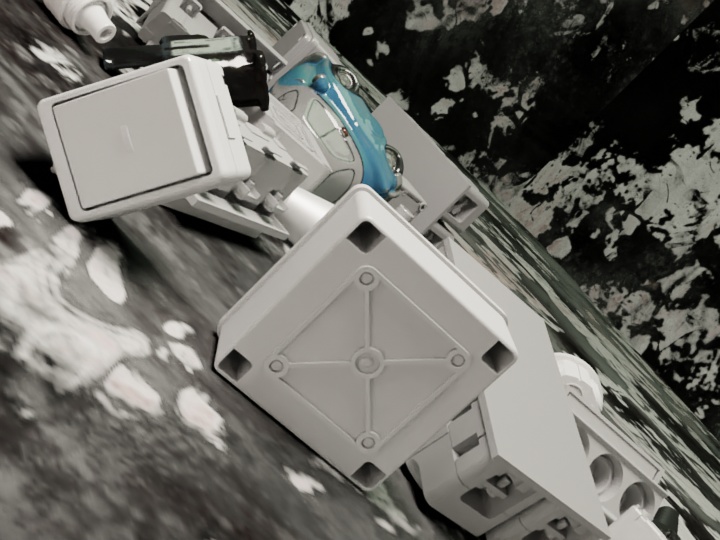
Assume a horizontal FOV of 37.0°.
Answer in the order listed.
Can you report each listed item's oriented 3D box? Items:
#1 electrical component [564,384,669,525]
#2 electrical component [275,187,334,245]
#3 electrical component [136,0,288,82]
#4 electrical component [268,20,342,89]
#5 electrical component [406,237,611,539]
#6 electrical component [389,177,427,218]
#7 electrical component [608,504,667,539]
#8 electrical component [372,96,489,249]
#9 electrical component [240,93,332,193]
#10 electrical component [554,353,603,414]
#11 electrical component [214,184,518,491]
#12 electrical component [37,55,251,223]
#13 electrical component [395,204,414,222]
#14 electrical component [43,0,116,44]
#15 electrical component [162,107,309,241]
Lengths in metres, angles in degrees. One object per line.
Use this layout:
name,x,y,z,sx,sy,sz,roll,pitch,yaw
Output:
electrical component,0.165,0.150,0.808,0.121,0.078,0.063,40,-16,-25
electrical component,-0.057,-0.050,0.811,0.065,0.044,0.044,37,13,-16
electrical component,-0.140,-0.202,0.989,0.121,0.079,0.063,40,40,-25
electrical component,-0.075,-0.194,1.100,0.056,0.109,0.108,44,10,-20
electrical component,0.078,0.082,0.665,0.105,0.060,0.186,39,26,-30
electrical component,0.013,-0.083,1.138,0.096,0.062,0.061,33,16,-49
electrical component,0.193,0.207,0.744,0.061,0.061,0.096,49,4,23
electrical component,0.057,-0.103,1.263,0.060,0.105,0.186,33,16,-49
electrical component,-0.077,-0.100,0.874,0.078,0.057,0.113,39,12,-29
electrical component,0.175,0.117,0.948,0.080,0.080,0.051,44,16,-5
electrical component,0.002,0.034,0.532,0.109,0.109,0.056,42,14,-16
electrical component,-0.111,-0.061,0.525,0.061,0.096,0.061,-36,111,-80
electrical component,0.021,-0.032,0.977,0.048,0.062,0.048,43,11,-10
electrical component,-0.203,-0.193,0.791,0.062,0.043,0.043,50,12,19
electrical component,-0.088,-0.068,0.697,0.078,0.063,0.121,49,12,21
